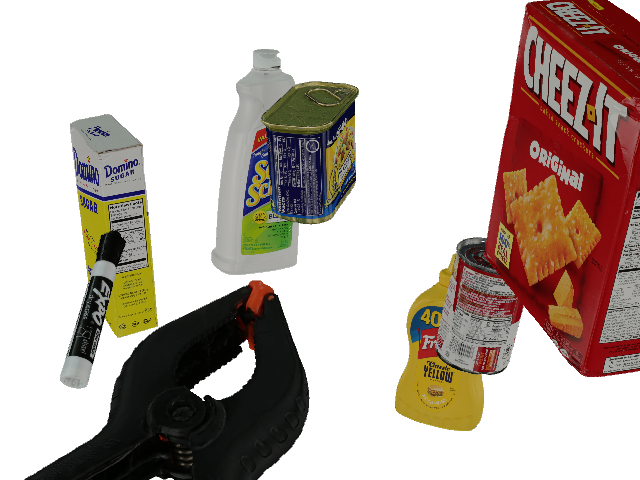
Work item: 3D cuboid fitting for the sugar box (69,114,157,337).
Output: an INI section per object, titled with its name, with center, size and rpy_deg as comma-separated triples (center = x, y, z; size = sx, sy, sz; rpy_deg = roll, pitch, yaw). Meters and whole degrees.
[sugar box]
center = -0.183, -0.013, 0.942
size = 0.048, 0.176, 0.093
rpy_deg = -15, 28, -23

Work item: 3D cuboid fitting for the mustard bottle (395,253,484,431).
[mustard bottle]
center = 0.142, 0.108, 1.176
size = 0.096, 0.192, 0.058
rpy_deg = 12, 14, 22

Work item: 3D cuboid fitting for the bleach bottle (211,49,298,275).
[bleach bottle]
center = -0.072, -0.091, 1.219
size = 0.102, 0.251, 0.068
rpy_deg = -7, 21, -26

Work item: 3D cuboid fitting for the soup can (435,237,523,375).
[soup can]
center = 0.142, 0.058, 0.929
size = 0.068, 0.102, 0.068
rpy_deg = 8, 23, -4

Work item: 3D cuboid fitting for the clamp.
[clamp]
center = -0.045, 0.084, 0.408
size = 0.120, 0.039, 0.171
rpy_deg = 24, 49, 17

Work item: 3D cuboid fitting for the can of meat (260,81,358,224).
[can of meat]
center = -0.006, -0.071, 0.858
size = 0.057, 0.084, 0.102
rpy_deg = 7, 29, 18

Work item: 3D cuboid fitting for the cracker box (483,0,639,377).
[cracker box]
center = 0.187, -0.038, 0.740
size = 0.072, 0.214, 0.164
rpy_deg = -7, 34, -16

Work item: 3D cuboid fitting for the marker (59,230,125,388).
[marker]
center = -0.157, 0.045, 0.742
size = 0.020, 0.121, 0.020
rpy_deg = 6, -34, 4
